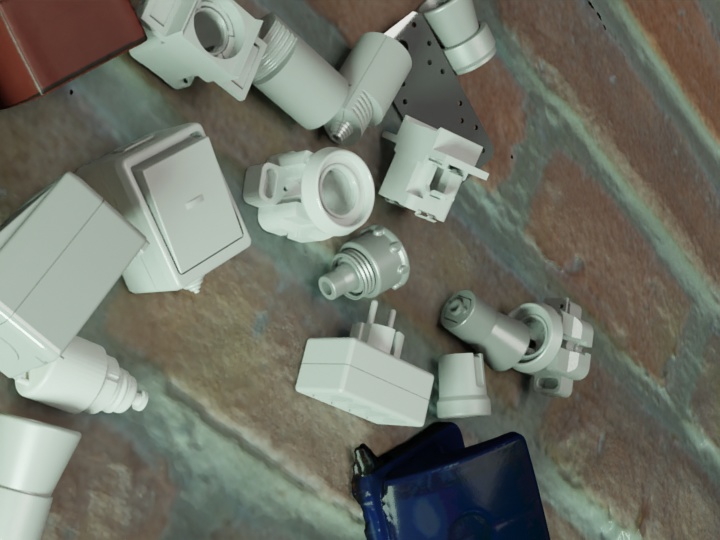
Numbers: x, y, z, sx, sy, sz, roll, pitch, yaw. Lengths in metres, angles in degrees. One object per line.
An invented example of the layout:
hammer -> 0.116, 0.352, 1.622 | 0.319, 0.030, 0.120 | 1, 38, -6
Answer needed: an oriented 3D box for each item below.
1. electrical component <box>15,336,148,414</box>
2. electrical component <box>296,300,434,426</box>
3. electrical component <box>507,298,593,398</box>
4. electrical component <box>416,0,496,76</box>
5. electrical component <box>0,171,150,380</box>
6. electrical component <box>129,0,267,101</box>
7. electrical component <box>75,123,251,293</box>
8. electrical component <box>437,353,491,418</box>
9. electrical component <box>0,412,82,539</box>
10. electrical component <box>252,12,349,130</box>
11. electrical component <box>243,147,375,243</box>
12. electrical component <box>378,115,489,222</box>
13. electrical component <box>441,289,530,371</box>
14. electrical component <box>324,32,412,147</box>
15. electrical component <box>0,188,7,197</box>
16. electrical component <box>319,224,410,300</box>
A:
electrical component -> -0.151, 0.060, 0.592 | 0.078, 0.040, 0.040 | 30, 67, -39
electrical component -> 0.008, 0.059, 0.739 | 0.083, 0.047, 0.075 | 28, 68, -39
electrical component -> 0.148, 0.058, 0.866 | 0.057, 0.058, 0.078 | 23, 71, -43
electrical component -> 0.074, -0.183, 0.822 | 0.045, 0.045, 0.055 | -50, 120, -34
electrical component -> -0.156, -0.004, 0.528 | 0.061, 0.062, 0.096 | 44, 54, -20
electrical component -> -0.100, -0.138, 0.640 | 0.081, 0.064, 0.042 | 36, 64, -36
electrical component -> -0.109, -0.030, 0.625 | 0.062, 0.061, 0.096 | -36, 111, -39
electrical component -> 0.077, 0.087, 0.808 | 0.040, 0.040, 0.046 | 7, 76, -43
electrical component -> -0.177, 0.112, 0.564 | 0.044, 0.044, 0.065 | 24, 75, -40
electrical component -> -0.050, -0.132, 0.701 | 0.081, 0.043, 0.043 | 38, 62, -35
electrical component -> -0.028, -0.049, 0.706 | 0.078, 0.057, 0.058 | 18, 74, -41
electrical component -> 0.048, -0.071, 0.771 | 0.042, 0.081, 0.063 | 20, 97, -36
electrical component -> 0.094, 0.044, 0.827 | 0.065, 0.044, 0.044 | 36, 63, -30
electrical component -> 0.000, -0.121, 0.748 | 0.043, 0.043, 0.081 | 46, 59, -31
electrical component -> -0.209, -0.049, 0.539 | 0.079, 0.044, 0.077 | -5, 76, -63
electrical component -> 0.000, 0.000, 0.739 | 0.062, 0.048, 0.048 | -29, 107, -34
